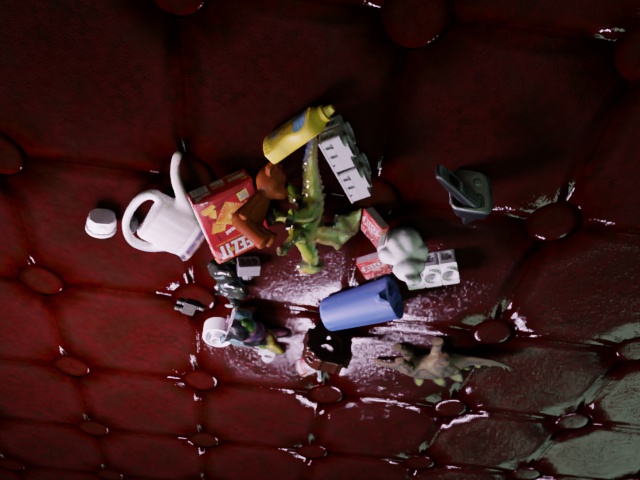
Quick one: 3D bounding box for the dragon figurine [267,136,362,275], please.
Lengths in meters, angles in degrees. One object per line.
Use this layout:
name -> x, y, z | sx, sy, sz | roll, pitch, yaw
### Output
dragon figurine -> 0.004, -0.069, 1.380 | 0.242, 0.124, 0.403 | 9, 117, -32

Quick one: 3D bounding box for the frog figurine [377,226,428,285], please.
frog figurine -> 0.227, 0.043, 1.409 | 0.137, 0.163, 0.120 | 3, 131, 1

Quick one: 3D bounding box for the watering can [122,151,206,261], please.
watering can -> -0.390, -0.070, 1.392 | 0.222, 0.106, 0.342 | 31, 122, -23
